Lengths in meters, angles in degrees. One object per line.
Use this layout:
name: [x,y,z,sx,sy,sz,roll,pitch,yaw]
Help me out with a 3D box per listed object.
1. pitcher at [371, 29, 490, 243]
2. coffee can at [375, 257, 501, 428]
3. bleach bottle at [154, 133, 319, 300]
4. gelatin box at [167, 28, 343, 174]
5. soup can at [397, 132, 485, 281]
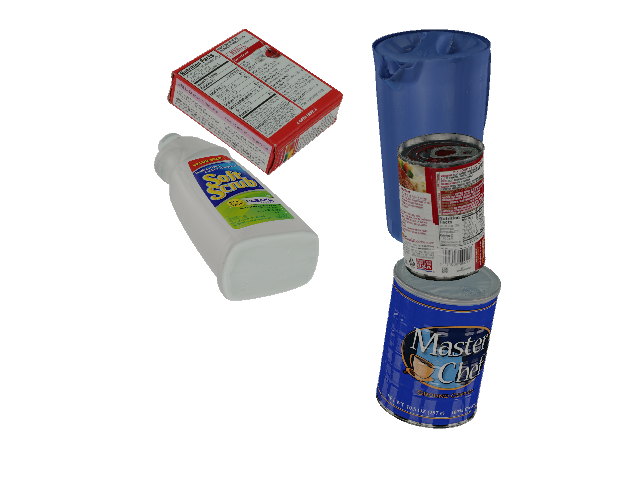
pitcher: [0.137,-0.123,1.257,0.149,0.243,0.145,-4,26,-2]
coffee can: [0.113,0.096,1.041,0.103,0.140,0.103,6,23,-3]
bleach bottle: [-0.103,-0.038,1.038,0.102,0.068,0.251,-9,35,-30]
gelatin box: [-0.043,-0.092,0.694,0.089,0.030,0.073,36,51,16]
soup can: [0.098,-0.027,0.852,0.068,0.102,0.068,-4,25,2]
